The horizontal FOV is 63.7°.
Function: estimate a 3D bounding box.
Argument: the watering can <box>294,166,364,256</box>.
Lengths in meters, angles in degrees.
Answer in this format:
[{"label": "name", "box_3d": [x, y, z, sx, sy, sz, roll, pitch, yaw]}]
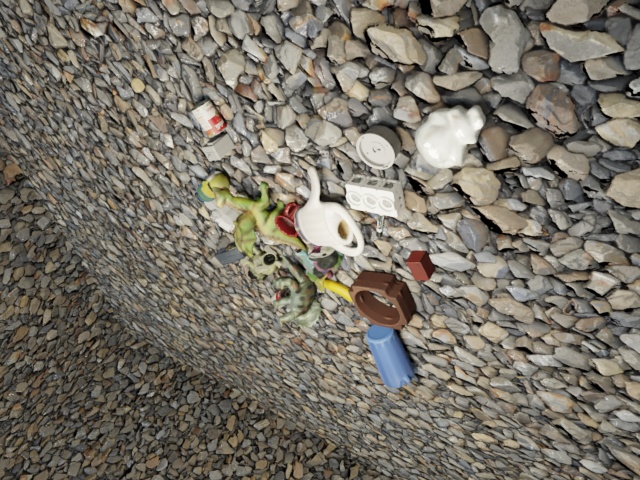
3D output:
[{"label": "watering can", "box_3d": [0.005, -0.081, 1.601, 0.223, 0.106, 0.342, -6, 127, 47]}]

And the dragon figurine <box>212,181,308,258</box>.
[{"label": "dragon figurine", "box_3d": [-0.206, -0.036, 1.734, 0.121, 0.248, 0.406, -22, 112, 46]}]

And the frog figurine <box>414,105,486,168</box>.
[{"label": "frog figurine", "box_3d": [0.295, -0.231, 1.152, 0.159, 0.124, 0.136, -3, 110, 58]}]
